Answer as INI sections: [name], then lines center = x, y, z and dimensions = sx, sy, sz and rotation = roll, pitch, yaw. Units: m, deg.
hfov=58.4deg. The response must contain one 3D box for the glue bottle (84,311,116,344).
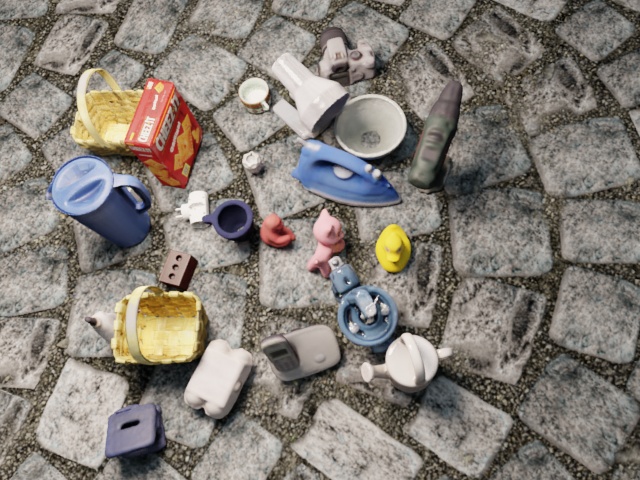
[glue bottle]
center = -0.447, 0.182, 1.200
dimensions = 0.037, 0.173, 0.078
rotation = -34, 70, -6

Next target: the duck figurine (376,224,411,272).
[duck figurine]
center = 0.159, 0.010, 1.239
dimensions = 0.077, 0.086, 0.104
rotation = 2, 71, 7

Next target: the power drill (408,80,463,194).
[power drill]
center = 0.249, -0.199, 1.237
dimensions = 0.075, 0.208, 0.230
rotation = 18, 73, 13

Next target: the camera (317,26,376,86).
[camera]
center = 0.058, -0.465, 1.412
dimensions = 0.143, 0.101, 0.137
rotation = -12, 69, 2

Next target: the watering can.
[watering can]
center = 0.169, 0.238, 1.098
dimensions = 0.173, 0.194, 0.100
rotation = -36, 70, -6

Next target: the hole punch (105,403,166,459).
[hole punch]
center = -0.380, 0.387, 1.163
dimensions = 0.108, 0.091, 0.101
rotation = -17, 69, 1

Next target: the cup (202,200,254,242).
[cup]
center = -0.199, -0.032, 1.290
dimensions = 0.117, 0.095, 0.092
rotation = 1, 71, 7

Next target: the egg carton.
[egg carton]
center = -0.209, 0.289, 1.190
dimensions = 0.107, 0.069, 0.150
rotation = 21, 74, 13

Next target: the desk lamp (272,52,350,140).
[desk lamp]
center = -0.031, -0.319, 1.309
dimensions = 0.118, 0.214, 0.203
rotation = -44, 71, -9

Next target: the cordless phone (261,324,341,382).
[cordless phone]
center = -0.040, 0.213, 1.136
dimensions = 0.147, 0.185, 0.094
rotation = -21, 69, -1

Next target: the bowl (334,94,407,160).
[bowl]
center = 0.119, -0.253, 1.343
dimensions = 0.167, 0.075, 0.167
rotation = -2, 70, 6

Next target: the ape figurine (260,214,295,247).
[ape figurine]
center = -0.101, -0.027, 1.278
dimensions = 0.076, 0.092, 0.078
rotation = -11, 69, 3

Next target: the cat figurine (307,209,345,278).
[cat figurine]
center = 0.011, 0.004, 1.241
dimensions = 0.067, 0.118, 0.128
rotation = 17, 73, 12

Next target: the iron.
[iron]
center = 0.062, -0.157, 1.280
dimensions = 0.257, 0.141, 0.119
rotation = 21, 74, 13

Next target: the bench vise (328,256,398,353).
[bench vise]
center = 0.067, 0.123, 1.137
dimensions = 0.207, 0.220, 0.121
rotation = 40, 79, 18
